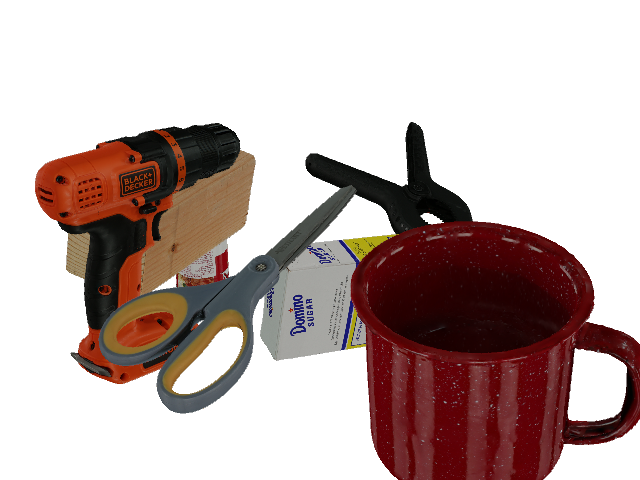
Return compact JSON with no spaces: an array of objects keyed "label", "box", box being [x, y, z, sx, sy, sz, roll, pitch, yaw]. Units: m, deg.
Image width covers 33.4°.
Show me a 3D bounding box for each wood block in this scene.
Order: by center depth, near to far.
[{"label":"wood block","box":[-0.158,-0.031,1.089,0.090,0.091,0.205,21,28,18]}]

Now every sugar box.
[{"label":"sugar box","box":[0.039,0.044,0.915,0.176,0.093,0.048,-4,32,-22]}]

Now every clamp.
[{"label":"clamp","box":[0.091,-0.046,1.174,0.164,0.210,0.036,-15,-37,-28]}]

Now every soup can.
[{"label":"soup can","box":[-0.149,0.010,1.329,0.068,0.102,0.068,-1,25,0]}]

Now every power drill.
[{"label":"power drill","box":[-0.135,0.006,0.847,0.057,0.188,0.184,18,27,42]}]

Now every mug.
[{"label":"mug","box":[0.071,0.052,0.428,0.117,0.081,0.093,7,34,16]}]

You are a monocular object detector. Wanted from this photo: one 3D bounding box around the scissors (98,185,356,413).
[{"label":"scissors","box":[-0.055,0.021,0.626,0.096,0.016,0.201,11,42,17]}]
